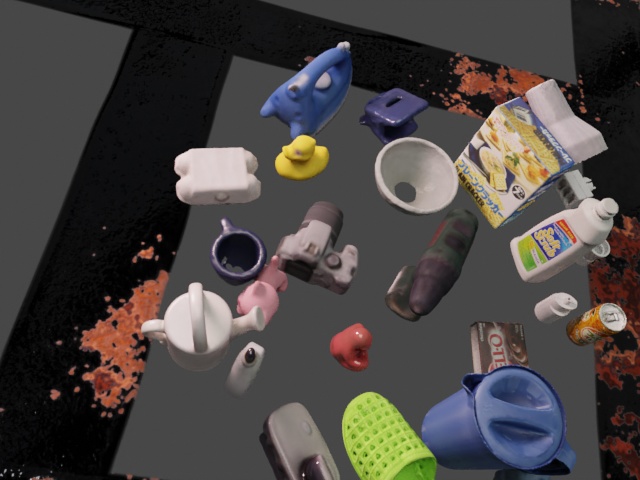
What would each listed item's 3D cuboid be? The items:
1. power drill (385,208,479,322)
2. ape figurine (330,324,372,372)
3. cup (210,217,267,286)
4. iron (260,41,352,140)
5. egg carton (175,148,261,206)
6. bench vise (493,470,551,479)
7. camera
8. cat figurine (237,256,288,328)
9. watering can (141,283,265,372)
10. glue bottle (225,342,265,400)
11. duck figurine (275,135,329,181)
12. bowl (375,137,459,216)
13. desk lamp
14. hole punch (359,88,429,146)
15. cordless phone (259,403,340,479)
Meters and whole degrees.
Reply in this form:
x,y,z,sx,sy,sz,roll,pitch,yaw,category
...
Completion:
x,y,z,sx,sy,sz,roll,pitch,yaw,category
0.183,0.060,0.959,0.075,0.208,0.230,32,63,4,power drill
0.060,0.172,0.945,0.076,0.092,0.078,20,63,-2,ape figurine
-0.145,0.028,0.965,0.092,0.095,0.117,-19,71,-20,cup
0.001,-0.321,1.134,0.118,0.141,0.259,37,63,6,iron
-0.184,-0.112,1.036,0.150,0.069,0.107,-5,67,-14,egg carton
0.324,0.406,0.822,0.122,0.219,0.207,-14,69,-18,bench vise
0.009,0.004,1.007,0.143,0.100,0.137,24,63,-1,camera
-0.093,0.085,0.937,0.067,0.117,0.128,22,63,-1,cat figurine
-0.174,0.125,0.858,0.173,0.194,0.101,-23,72,-21,watering can
-0.108,0.187,0.855,0.037,0.173,0.078,28,63,2,glue bottle
-0.029,-0.164,1.085,0.105,0.086,0.077,-13,69,-17,duck figurine
0.178,-0.111,1.113,0.167,0.074,0.167,5,65,-10,bowl
0.432,-0.199,1.132,0.118,0.213,0.203,-25,73,-21,desk lamp
0.149,-0.262,1.167,0.109,0.091,0.101,-36,77,-24,hole punch
-0.019,0.300,0.815,0.094,0.185,0.147,-26,73,-22,cordless phone
